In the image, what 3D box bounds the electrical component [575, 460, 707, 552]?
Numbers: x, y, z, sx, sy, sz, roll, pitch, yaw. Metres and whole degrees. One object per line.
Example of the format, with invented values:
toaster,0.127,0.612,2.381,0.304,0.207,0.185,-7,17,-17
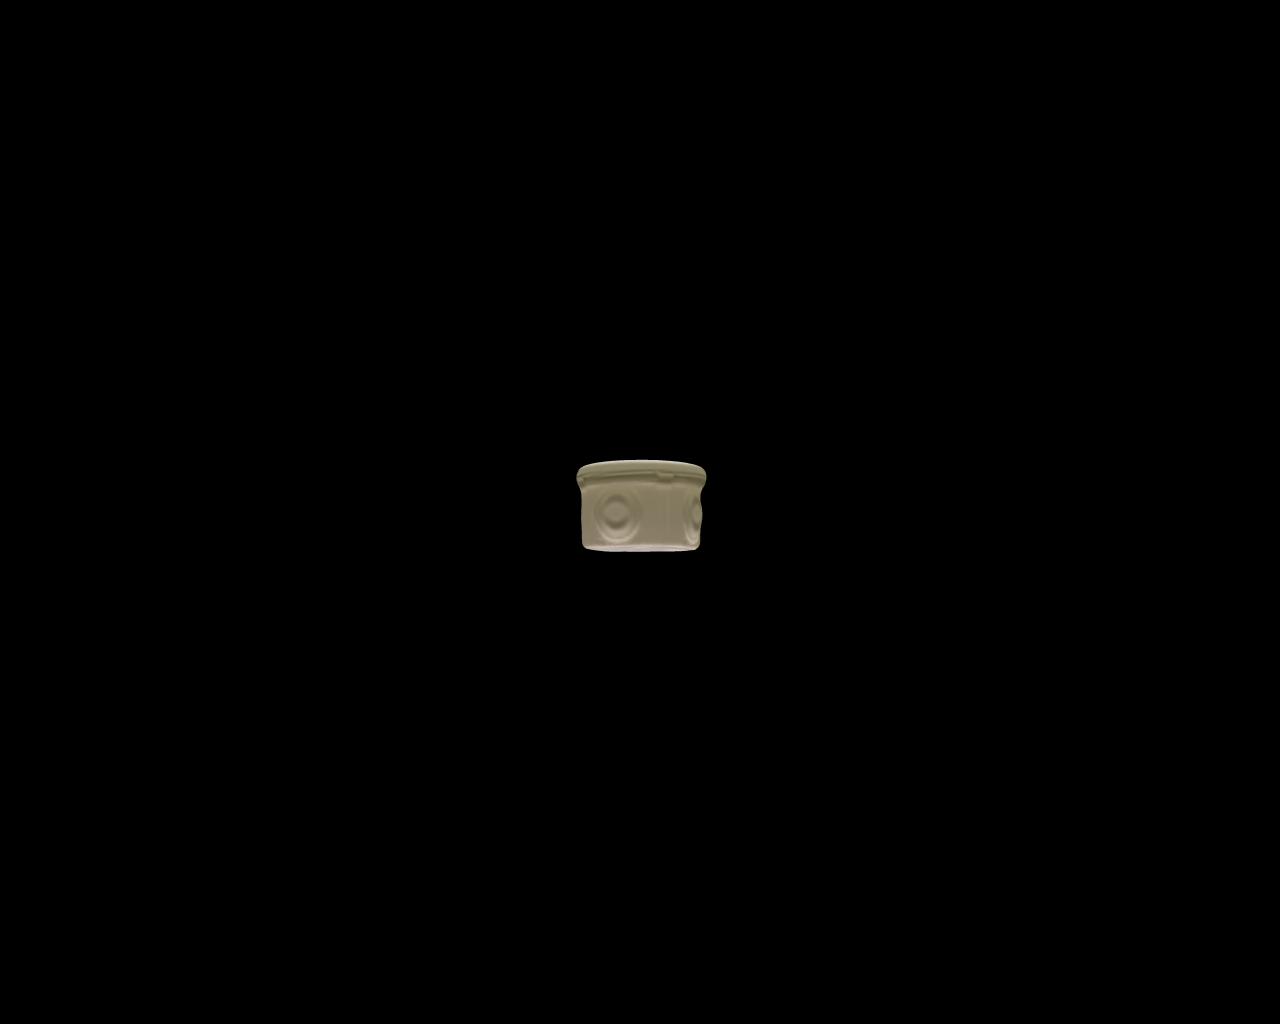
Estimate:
electrical component,0.001,-0.003,0.650,0.080,0.051,0.080,0,-5,0
